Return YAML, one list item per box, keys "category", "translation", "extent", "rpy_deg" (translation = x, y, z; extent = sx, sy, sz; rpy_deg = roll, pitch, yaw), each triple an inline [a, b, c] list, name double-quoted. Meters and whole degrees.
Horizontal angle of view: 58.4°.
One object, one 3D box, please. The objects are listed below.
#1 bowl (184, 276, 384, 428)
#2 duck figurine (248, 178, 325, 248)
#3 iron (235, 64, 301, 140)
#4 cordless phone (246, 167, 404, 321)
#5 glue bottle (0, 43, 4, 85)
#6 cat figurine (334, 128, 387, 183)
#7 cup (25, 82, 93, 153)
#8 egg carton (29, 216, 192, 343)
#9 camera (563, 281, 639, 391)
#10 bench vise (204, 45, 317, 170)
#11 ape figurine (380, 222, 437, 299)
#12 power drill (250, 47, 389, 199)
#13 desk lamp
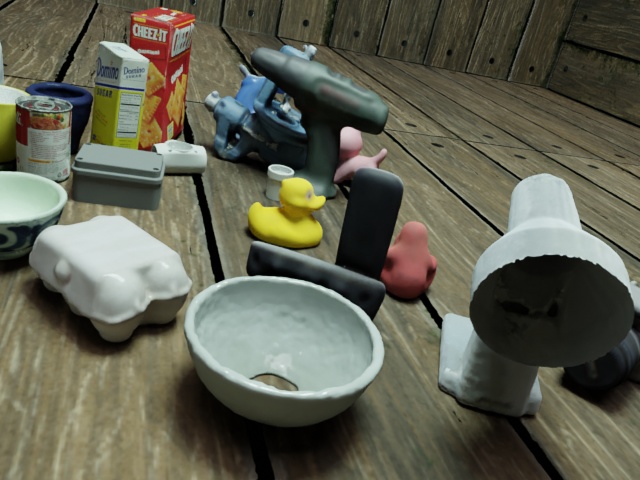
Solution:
- category: "bowl"
  translation: [-0.034, 0.102, 0.485]
  extent: [0.167, 0.075, 0.167]
  rpy_deg: [11, 25, -5]
- category: "duck figurine"
  translation: [-0.041, -0.042, 0.765]
  extent: [0.105, 0.086, 0.077]
  rpy_deg: [8, 26, -12]
- category: "iron"
  translation: [-0.053, -0.239, 1.097]
  extent: [0.258, 0.141, 0.118]
  rpy_deg: [14, 25, 1]
- category: "cordless phone"
  translation: [0.005, 0.002, 0.581]
  extent: [0.147, 0.185, 0.094]
  rpy_deg: [17, 26, 6]
- category: "glue bottle"
  translation: [-0.529, -0.285, 0.917]
  extent: [0.037, 0.173, 0.078]
  rpy_deg: [3, 27, -22]
- category: "cat figurine"
  translation: [0.059, -0.154, 1.007]
  extent: [0.127, 0.118, 0.067]
  rpy_deg: [25, 28, 23]
- category: "cup"
  translation: [-0.394, -0.186, 0.872]
  extent: [0.092, 0.095, 0.117]
  rpy_deg: [4, 27, -19]
- category: "egg carton"
  translation: [-0.203, 0.032, 0.551]
  extent: [0.150, 0.069, 0.107]
  rpy_deg: [28, 29, 28]
- category: "camera"
  translation: [0.307, 0.097, 0.636]
  extent: [0.142, 0.101, 0.137]
  rpy_deg: [30, 30, 31]
- category: "bench vise"
  translation: [-0.092, -0.228, 0.965]
  extent: [0.207, 0.220, 0.121]
  rpy_deg: [9, 26, -10]
- category: "ape figurine"
  translation: [0.110, 0.020, 0.706]
  extent: [0.077, 0.092, 0.076]
  rpy_deg: [16, 25, 5]
- category: "power drill"
  translation: [-0.015, -0.179, 0.915]
  extent: [0.229, 0.208, 0.075]
  rpy_deg: [13, 25, -1]
- category: "desk lamp"
  translation: [0.182, 0.056, 0.525]
  extent: [0.118, 0.213, 0.203]
  rpy_deg: [16, 25, 5]
